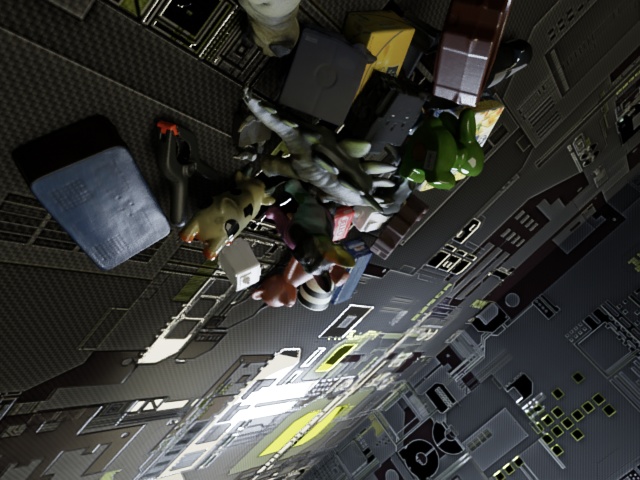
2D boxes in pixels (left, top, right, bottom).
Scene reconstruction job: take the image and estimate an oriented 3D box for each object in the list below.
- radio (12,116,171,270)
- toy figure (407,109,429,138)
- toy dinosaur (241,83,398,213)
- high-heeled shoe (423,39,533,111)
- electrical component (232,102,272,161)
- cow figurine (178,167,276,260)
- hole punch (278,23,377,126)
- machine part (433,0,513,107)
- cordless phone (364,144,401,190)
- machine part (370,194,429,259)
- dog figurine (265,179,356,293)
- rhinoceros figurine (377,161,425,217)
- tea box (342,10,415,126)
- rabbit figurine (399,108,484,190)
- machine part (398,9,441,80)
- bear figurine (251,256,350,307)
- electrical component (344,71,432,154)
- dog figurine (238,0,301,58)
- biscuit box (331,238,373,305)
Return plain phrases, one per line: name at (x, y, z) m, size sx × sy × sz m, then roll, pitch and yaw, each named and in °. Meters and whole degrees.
radio at (-0.311, -0.061, 0.768) m, size 0.131 × 0.073 × 0.229 m, roll -32°, pitch 152°, yaw -14°
toy figure at (0.196, -0.236, 1.105) m, size 0.064 × 0.058 × 0.154 m, roll -13°, pitch 166°, yaw 29°
toy dinosaur at (0.007, -0.132, 0.873) m, size 0.471 × 0.199 × 0.105 m, roll 23°, pitch 86°, yaw -47°
high-heeled shoe at (0.323, -0.340, 1.116) m, size 0.249 × 0.086 × 0.145 m, roll -25°, pitch -173°, yaw 14°
electrical component at (-0.109, -0.172, 0.861) m, size 0.078 × 0.045 × 0.102 m, roll -13°, pitch 143°, yaw -35°
cow figurine at (-0.147, -0.052, 0.906) m, size 0.127 × 0.085 × 0.195 m, roll -48°, pitch -178°, yaw 16°
hole punch at (0.003, -0.242, 0.794) m, size 0.142 × 0.092 × 0.115 m, roll 19°, pitch 130°, yaw -13°
machine part at (0.258, -0.345, 0.897) m, size 0.200 × 0.087 × 0.201 m, roll 85°, pitch 26°, yaw -59°
cordless phone at (0.112, -0.141, 1.143) m, size 0.146 × 0.089 × 0.184 m, roll -44°, pitch 162°, yaw 10°
machine part at (0.197, -0.031, 1.337) m, size 0.179 × 0.056 × 0.179 m, roll -50°, pitch 173°, yaw -8°
dog figurine at (-0.002, -0.003, 1.049) m, size 0.108 × 0.219 × 0.191 m, roll -46°, pitch 150°, yaw 21°
rhinoceros figurine at (0.186, -0.135, 1.185) m, size 0.190 × 0.073 × 0.112 m, roll -54°, pitch 169°, yaw 34°
tea box at (0.076, -0.282, 0.887) m, size 0.098 × 0.068 × 0.169 m, roll -19°, pitch 146°, yaw -31°
rabbit figurine at (0.258, -0.179, 1.074) m, size 0.170 × 0.121 × 0.159 m, roll 1°, pitch 96°, yaw -35°
machine part at (0.151, -0.320, 0.914) m, size 0.039 × 0.084 × 0.139 m, roll -59°, pitch 180°, yaw -27°
bear figurine at (-0.052, 0.098, 1.236) m, size 0.196 × 0.132 × 0.120 m, roll -47°, pitch 144°, yaw 4°
electrical component at (0.108, -0.207, 0.902) m, size 0.115 × 0.058 × 0.134 m, roll -6°, pitch 138°, yaw -44°
dog figurine at (-0.049, -0.285, 0.644) m, size 0.121 × 0.172 × 0.190 m, roll -27°, pitch 144°, yaw 2°
biscuit box at (0.070, 0.086, 1.423) m, size 0.063 × 0.059 × 0.202 m, roll -17°, pitch 145°, yaw -35°
